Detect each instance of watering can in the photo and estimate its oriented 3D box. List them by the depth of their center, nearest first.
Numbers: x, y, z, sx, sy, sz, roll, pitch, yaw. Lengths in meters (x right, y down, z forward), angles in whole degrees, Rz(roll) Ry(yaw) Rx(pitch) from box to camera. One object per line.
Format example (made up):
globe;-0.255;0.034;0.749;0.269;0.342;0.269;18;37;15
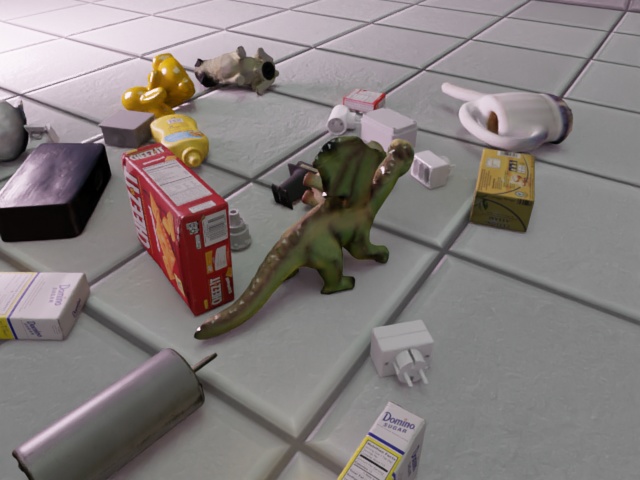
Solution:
watering can;0.417;-0.292;1.163;0.224;0.101;0.356;-3;37;-6

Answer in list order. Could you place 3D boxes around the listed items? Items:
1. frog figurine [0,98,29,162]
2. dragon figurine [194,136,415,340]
frog figurine;-0.675;-0.218;1.022;0.160;0.135;0.124;-10;62;-46
dragon figurine;0.002;-0.035;0.704;0.123;0.237;0.416;32;44;30
